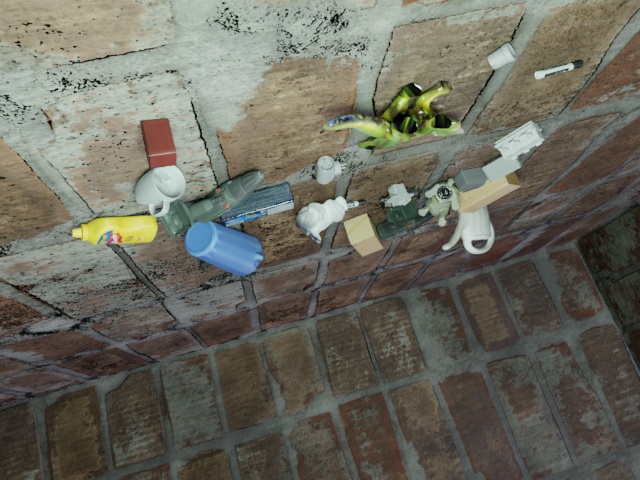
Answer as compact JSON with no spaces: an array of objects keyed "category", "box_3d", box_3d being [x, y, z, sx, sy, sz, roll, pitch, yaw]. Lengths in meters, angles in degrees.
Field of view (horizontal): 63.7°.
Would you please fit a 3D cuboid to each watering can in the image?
[{"category":"watering can","box_3d":[0.556,-0.059,1.926,0.348,0.103,0.226,1,-99,-43]}]

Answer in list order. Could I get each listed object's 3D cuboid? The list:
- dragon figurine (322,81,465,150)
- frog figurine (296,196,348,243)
[{"category":"dragon figurine","box_3d":[0.167,-0.252,1.191,0.239,0.412,0.123,135,123,-69]},{"category":"frog figurine","box_3d":[0.005,-0.079,1.578,0.160,0.124,0.135,-56,-34,-2]}]
